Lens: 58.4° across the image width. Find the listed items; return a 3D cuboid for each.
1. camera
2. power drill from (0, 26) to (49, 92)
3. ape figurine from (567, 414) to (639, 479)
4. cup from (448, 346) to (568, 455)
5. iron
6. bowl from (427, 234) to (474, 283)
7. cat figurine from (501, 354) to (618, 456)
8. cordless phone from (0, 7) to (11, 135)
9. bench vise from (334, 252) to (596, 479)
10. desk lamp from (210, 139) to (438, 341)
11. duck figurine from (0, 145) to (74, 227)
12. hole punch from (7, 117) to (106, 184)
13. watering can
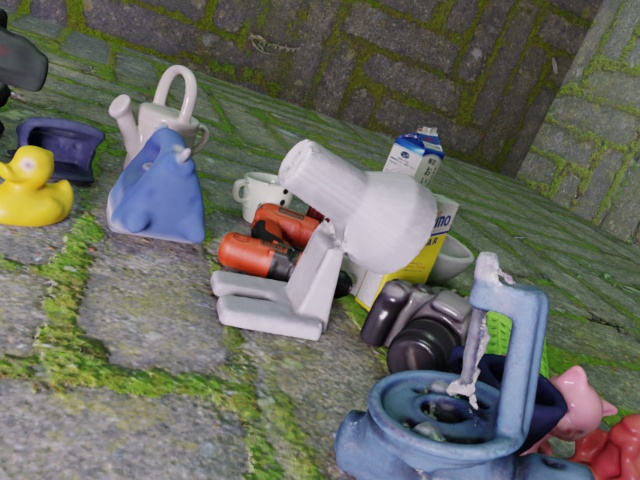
[{"bbox_3d":[0.117,0.107,0.667,0.143,0.101,0.137,28,19,20],"label":"camera"},{"bbox_3d":[-0.462,-0.194,0.690,0.230,0.208,0.075,9,22,-33],"label":"power drill"},{"bbox_3d":[0.310,0.217,0.587,0.076,0.092,0.078,19,18,-7],"label":"ape figurine"},{"bbox_3d":[0.165,0.167,0.560,0.117,0.095,0.092,31,20,27],"label":"cup"},{"bbox_3d":[-0.221,-0.094,0.788,0.119,0.141,0.257,11,21,-30],"label":"iron"},{"bbox_3d":[0.180,0.027,1.006,0.167,0.075,0.167,20,18,-6],"label":"bowl"},{"bbox_3d":[0.229,0.169,0.591,0.127,0.118,0.067,30,20,24],"label":"cat figurine"},{"bbox_3d":[-0.496,-0.243,0.826,0.094,0.185,0.147,12,21,-28],"label":"cordless phone"},{"bbox_3d":[0.137,0.128,0.437,0.207,0.220,0.121,21,18,-4],"label":"bench vise"},{"bbox_3d":[0.006,0.002,0.656,0.204,0.213,0.117,13,20,-25],"label":"desk lamp"},{"bbox_3d":[-0.336,-0.068,0.673,0.077,0.086,0.105,30,20,24],"label":"duck figurine"},{"bbox_3d":[-0.378,-0.141,0.824,0.109,0.091,0.100,6,24,-40],"label":"hole punch"},{"bbox_3d":[-0.255,-0.191,0.939,0.100,0.194,0.173,27,19,17],"label":"watering can"}]
